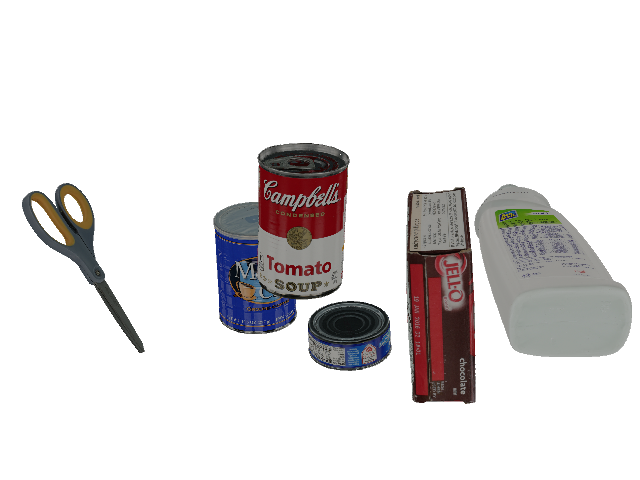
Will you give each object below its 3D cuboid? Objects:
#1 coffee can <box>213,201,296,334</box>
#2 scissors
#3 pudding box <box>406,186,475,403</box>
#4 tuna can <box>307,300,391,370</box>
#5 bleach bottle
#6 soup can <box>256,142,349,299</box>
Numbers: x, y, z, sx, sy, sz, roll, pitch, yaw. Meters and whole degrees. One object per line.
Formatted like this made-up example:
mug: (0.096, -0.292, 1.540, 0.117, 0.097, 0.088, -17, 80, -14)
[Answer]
coffee can: (-0.082, 0.034, 1.369, 0.103, 0.140, 0.103, -1, 26, 0)
scissors: (-0.237, 0.020, 1.134, 0.016, 0.201, 0.096, -27, 23, 30)
pudding box: (0.069, 0.028, 0.611, 0.039, 0.090, 0.113, -2, 20, 4)
tuna can: (0.030, 0.096, 1.093, 0.086, 0.034, 0.086, -3, 26, 1)
bleach bottle: (0.197, 0.011, 0.959, 0.102, 0.068, 0.251, -1, 26, 1)
soup can: (-0.015, -0.015, 0.807, 0.068, 0.102, 0.068, 2, 24, -1)
